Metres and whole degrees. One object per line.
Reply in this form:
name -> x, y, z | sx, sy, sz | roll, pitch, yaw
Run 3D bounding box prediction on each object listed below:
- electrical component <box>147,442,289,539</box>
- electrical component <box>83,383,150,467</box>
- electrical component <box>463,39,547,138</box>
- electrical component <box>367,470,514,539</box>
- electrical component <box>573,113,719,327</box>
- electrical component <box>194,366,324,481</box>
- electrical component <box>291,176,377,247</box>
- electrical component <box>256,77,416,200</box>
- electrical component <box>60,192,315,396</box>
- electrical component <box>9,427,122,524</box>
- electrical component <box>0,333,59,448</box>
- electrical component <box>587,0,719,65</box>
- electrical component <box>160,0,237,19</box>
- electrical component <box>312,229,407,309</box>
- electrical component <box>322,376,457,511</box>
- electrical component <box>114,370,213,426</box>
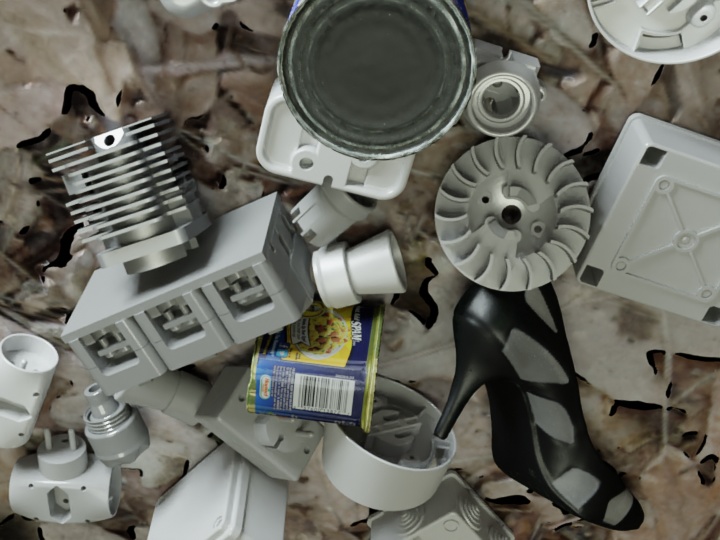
electrical component -> -0.110, 0.197, 0.817 | 0.056, 0.108, 0.109 | 39, 114, -21
electrical component -> -0.187, 0.114, 0.810 | 0.043, 0.043, 0.062 | -14, 117, 10
electrical component -> 0.086, -0.111, 0.664 | 0.066, 0.055, 0.048 | 16, 119, -6
electrical component -> 0.065, 0.220, 0.855 | 0.100, 0.048, 0.099 | -34, 113, 19
electrical component -> 0.207, -0.032, 0.703 | 0.109, 0.056, 0.108 | 18, 119, -7
electrical component -> -0.061, 0.111, 0.776 | 0.083, 0.047, 0.076 | 43, 153, -26
electrical component -> -0.018, -0.042, 0.718 | 0.040, 0.040, 0.046 | 40, 119, -18
electrical component -> -0.013, -0.088, 0.680 | 0.095, 0.059, 0.053 | 14, 119, -5
electrical component -> -0.112, 0.019, 0.727 | 0.150, 0.089, 0.061 | -22, 116, 14
electrical component -> -0.230, 0.154, 0.835 | 0.077, 0.043, 0.079 | 2, 119, 1
electrical component -> -0.273, 0.083, 0.797 | 0.079, 0.043, 0.077 | 22, 118, -9
electrical component -> 0.180, -0.170, 0.622 | 0.099, 0.064, 0.099 | 1, 119, 2
electrical component -> -0.078, -0.190, 0.625 | 0.095, 0.059, 0.053 | -23, 115, 15
electrical component -> 0.000, 0.000, 0.737 | 0.055, 0.045, 0.045 | -14, 118, 11
electrical component -> 0.020, 0.122, 0.775 | 0.099, 0.099, 0.064 | 11, 126, -4
electrical component -> -0.143, 0.088, 0.796 | 0.065, 0.044, 0.044 | 27, 117, -17
